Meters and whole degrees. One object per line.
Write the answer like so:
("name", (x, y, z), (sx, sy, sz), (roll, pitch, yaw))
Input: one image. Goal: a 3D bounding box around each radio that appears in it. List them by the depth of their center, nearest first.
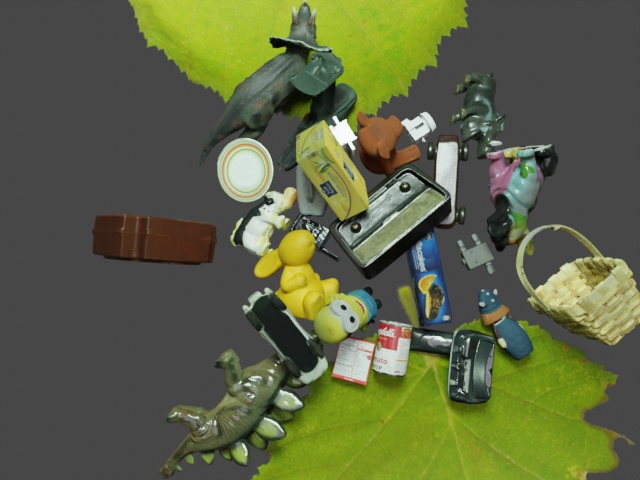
("radio", (0.140, -0.041, 1.081), (0.229, 0.073, 0.131), (-39, 59, -5))

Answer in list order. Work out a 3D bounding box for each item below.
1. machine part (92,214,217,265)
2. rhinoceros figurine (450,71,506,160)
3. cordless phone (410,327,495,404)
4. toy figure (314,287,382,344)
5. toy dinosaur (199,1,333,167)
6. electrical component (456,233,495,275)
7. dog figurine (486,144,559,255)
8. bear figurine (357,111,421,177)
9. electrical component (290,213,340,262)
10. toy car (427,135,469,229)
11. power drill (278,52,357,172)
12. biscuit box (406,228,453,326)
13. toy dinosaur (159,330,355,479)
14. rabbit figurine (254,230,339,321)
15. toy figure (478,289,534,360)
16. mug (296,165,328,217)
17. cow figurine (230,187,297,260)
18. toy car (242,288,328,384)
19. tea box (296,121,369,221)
("machine part", (-0.323, 0.002, 1.052), (0.201, 0.201, 0.087), (2, 86, 46))
("rhinoceros figurine", (0.345, -0.268, 1.162), (0.112, 0.073, 0.190), (3, 80, -9))
("cordless phone", (0.256, 0.249, 1.088), (0.184, 0.088, 0.146), (6, 83, 14))
("toy figure", (0.058, 0.149, 1.054), (0.082, 0.180, 0.089), (32, 112, 19))
("toy dinosaur", (-0.115, -0.309, 1.115), (0.131, 0.192, 0.405), (40, 83, 9))
("electrical component", (0.330, 0.036, 1.136), (0.063, 0.021, 0.094), (-24, 82, -2))
("dog figurine", (0.413, -0.082, 1.110), (0.191, 0.109, 0.219), (-14, 106, -40))
("bear figurine", (0.135, -0.206, 1.091), (0.132, 0.195, 0.120), (-32, 79, -5))
("electrical component", (-0.002, -0.003, 1.124), (0.119, 0.074, 0.047), (29, 83, 10))
("toy car", (0.269, -0.123, 1.146), (0.089, 0.053, 0.202), (2, 85, 12))
("power drill", (-0.011, -0.263, 1.098), (0.086, 0.207, 0.232), (37, 73, 22))
("biscuit box", (0.221, 0.075, 1.113), (0.063, 0.059, 0.202), (-10, 81, 0))
("toy dinosaur", (-0.138, 0.310, 1.071), (0.198, 0.105, 0.471), (43, 88, 2))
("rabbit figurine", (-0.044, 0.059, 1.087), (0.163, 0.122, 0.173), (11, 115, 36))
("toy figure", (0.370, 0.171, 1.097), (0.058, 0.064, 0.154), (-43, 75, 33))
("mug", (-0.012, -0.102, 1.128), (0.081, 0.109, 0.107), (3, 92, 2))
("cow figurine", (-0.116, -0.047, 1.140), (0.098, 0.068, 0.167), (26, 81, 14))
("toy car", (-0.066, 0.182, 1.027), (0.073, 0.056, 0.202), (-39, 84, -10))
("tea box", (0.025, -0.131, 1.038), (0.068, 0.169, 0.098), (-26, 38, 17))
